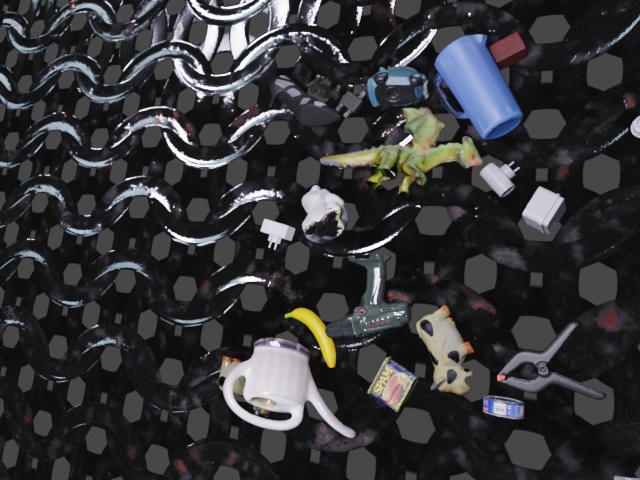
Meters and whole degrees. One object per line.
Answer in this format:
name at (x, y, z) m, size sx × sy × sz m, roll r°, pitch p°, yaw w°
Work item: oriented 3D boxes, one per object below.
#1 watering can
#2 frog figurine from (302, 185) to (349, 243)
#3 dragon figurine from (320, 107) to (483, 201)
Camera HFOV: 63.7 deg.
watering can at (-0.068, 0.373, 1.307) m, size 0.347 × 0.102 × 0.230 m, roll 17°, pitch 52°, yaw -11°
frog figurine at (0.004, -0.071, 1.412) m, size 0.136 × 0.122 × 0.162 m, roll -54°, pitch 28°, yaw 15°
dragon figurine at (0.218, -0.246, 1.356) m, size 0.413 × 0.120 × 0.246 m, roll 22°, pitch 72°, yaw 25°
